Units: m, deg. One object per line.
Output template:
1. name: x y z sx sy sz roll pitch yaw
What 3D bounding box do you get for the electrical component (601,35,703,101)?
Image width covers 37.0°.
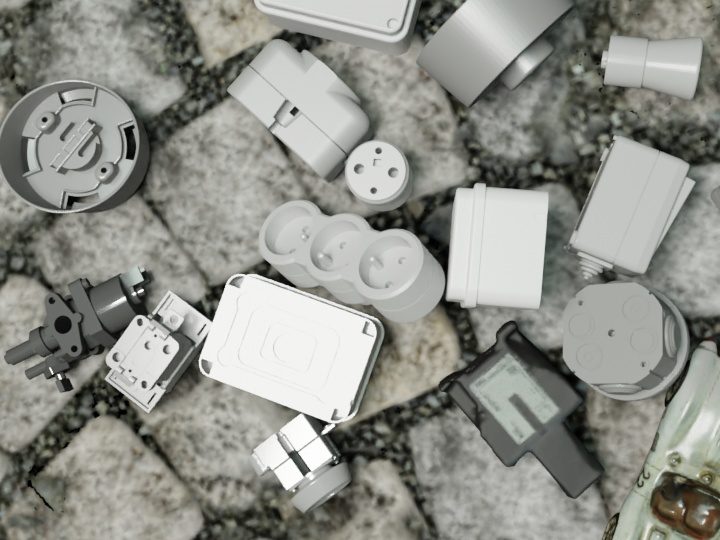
1. electrical component: 0.202 -0.144 0.751 0.065 0.044 0.044 9 88 12

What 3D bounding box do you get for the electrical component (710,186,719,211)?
1. electrical component: 0.292 -0.032 0.725 0.062 0.061 0.096 -35 84 3

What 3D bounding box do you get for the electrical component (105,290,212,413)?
1. electrical component: -0.147 0.058 0.768 0.042 0.064 0.081 36 92 8

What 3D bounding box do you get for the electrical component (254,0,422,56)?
1. electrical component: -0.012 -0.207 0.769 0.113 0.057 0.078 15 89 7

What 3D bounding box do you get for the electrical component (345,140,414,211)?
1. electrical component: 0.014 -0.066 0.760 0.045 0.055 0.045 0 87 6

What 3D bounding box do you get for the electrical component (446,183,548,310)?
1. electrical component: 0.089 -0.013 0.721 0.057 0.113 0.078 5 88 4

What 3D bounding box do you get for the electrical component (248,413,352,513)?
1. electrical component: -0.038 0.137 0.762 0.066 0.048 0.055 -37 76 3

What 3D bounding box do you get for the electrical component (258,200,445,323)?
1. electrical component: 0.000 0.000 0.750 0.138 0.073 0.052 19 74 36

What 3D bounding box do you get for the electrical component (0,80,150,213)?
1. electrical component: -0.205 -0.087 0.781 0.099 0.064 0.099 0 87 6

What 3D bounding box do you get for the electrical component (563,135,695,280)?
1. electrical component: 0.182 -0.034 0.737 0.061 0.062 0.096 23 90 7

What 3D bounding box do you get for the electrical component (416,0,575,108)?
1. electrical component: 0.098 -0.157 0.732 0.108 0.108 0.060 -43 90 3

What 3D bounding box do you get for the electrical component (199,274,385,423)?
1. electrical component: -0.047 0.055 0.760 0.113 0.057 0.078 20 89 7

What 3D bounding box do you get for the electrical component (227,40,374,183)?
1. electrical component: -0.039 -0.116 0.770 0.095 0.054 0.059 43 92 7

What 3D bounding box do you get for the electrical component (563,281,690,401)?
1. electrical component: 0.178 0.047 0.728 0.080 0.051 0.080 -8 74 29
